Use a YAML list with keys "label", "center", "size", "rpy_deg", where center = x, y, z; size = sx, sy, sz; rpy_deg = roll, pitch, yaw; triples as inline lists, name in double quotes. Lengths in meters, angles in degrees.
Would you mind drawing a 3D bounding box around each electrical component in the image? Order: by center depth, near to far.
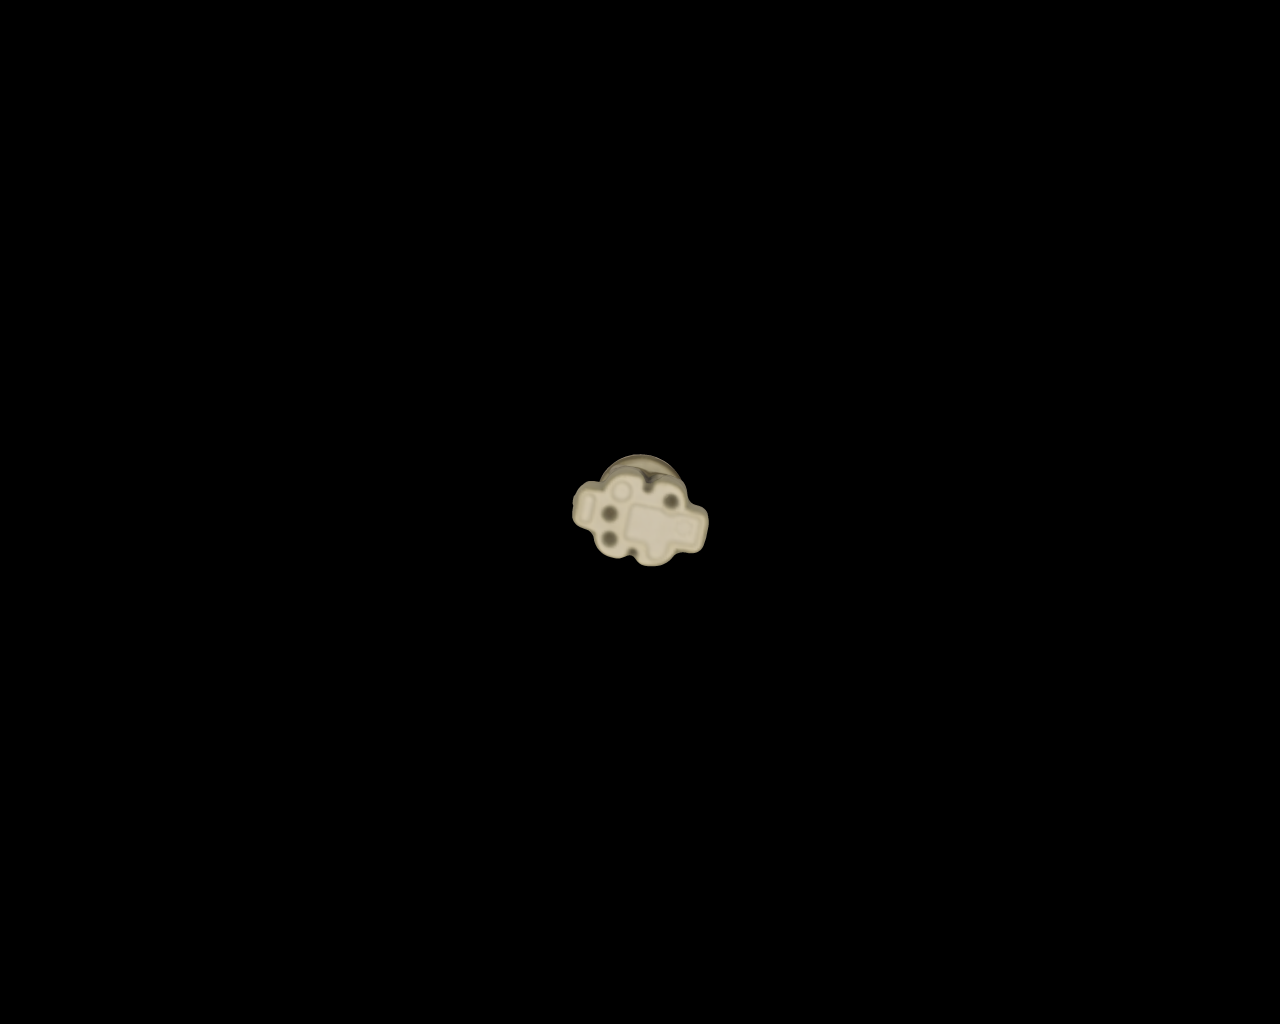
- label: "electrical component"
  center: [0.001, -0.003, 0.650]
  size: [0.078, 0.058, 0.057]
  rpy_deg: [13, 16, -4]
